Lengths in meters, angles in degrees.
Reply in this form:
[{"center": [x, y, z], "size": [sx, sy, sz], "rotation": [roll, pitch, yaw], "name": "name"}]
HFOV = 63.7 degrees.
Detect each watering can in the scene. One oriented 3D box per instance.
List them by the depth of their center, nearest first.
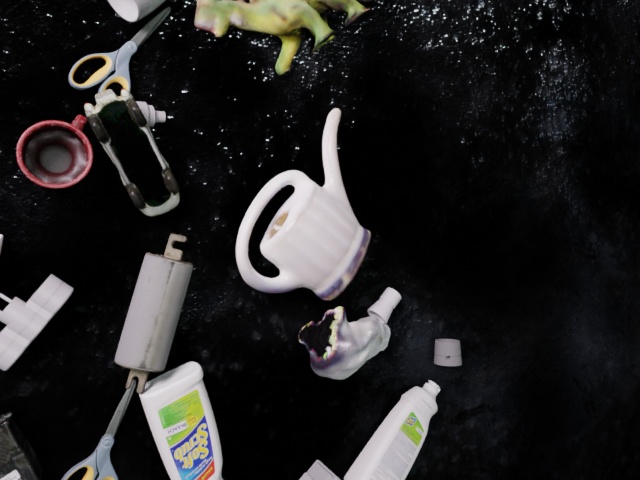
[{"center": [0.003, -0.046, 0.905], "size": [0.222, 0.104, 0.352], "rotation": [40, 73, -21], "name": "watering can"}]

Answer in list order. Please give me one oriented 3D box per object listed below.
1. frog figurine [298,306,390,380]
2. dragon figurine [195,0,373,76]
[{"center": [0.060, 0.194, 0.926], "size": [0.158, 0.125, 0.136], "rotation": [26, 112, -32], "name": "frog figurine"}, {"center": [-0.044, -0.450, 0.900], "size": [0.415, 0.121, 0.241], "rotation": [-44, 99, -22], "name": "dragon figurine"}]
